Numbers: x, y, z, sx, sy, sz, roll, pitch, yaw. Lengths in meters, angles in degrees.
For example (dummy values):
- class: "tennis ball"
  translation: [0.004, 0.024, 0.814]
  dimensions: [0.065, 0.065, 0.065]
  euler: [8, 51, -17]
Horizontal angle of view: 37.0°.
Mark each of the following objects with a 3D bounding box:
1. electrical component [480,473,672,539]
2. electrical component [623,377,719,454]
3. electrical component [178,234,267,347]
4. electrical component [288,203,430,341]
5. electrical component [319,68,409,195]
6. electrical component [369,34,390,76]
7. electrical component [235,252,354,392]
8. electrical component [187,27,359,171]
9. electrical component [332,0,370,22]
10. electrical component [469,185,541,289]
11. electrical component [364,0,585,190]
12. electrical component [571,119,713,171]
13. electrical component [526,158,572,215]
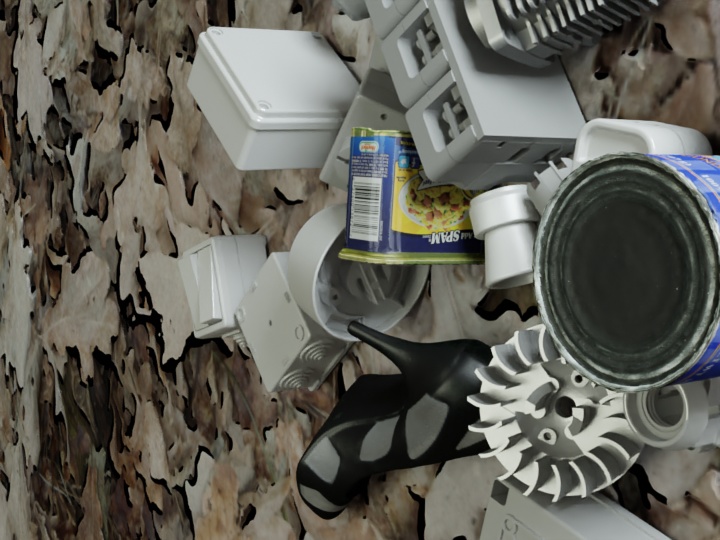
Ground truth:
- class: "electrical component"
  translation: [0.122, 0.188, 0.637]
  dimensions: [0.109, 0.056, 0.108]
  euler: [30, 117, 49]
- class: "electrical component"
  translation: [0.171, 0.068, 0.561]
  dimensions: [0.048, 0.055, 0.066]
  euler: [28, 115, 49]
- class: "electrical component"
  translation: [-0.117, 0.021, 0.945]
  dimensions: [0.062, 0.061, 0.096]
  euler: [-21, 76, 52]
- class: "electrical component"
  translation: [0.000, 0.000, 0.754]
  dimensions: [0.064, 0.099, 0.099]
  euler: [24, 112, 58]
- class: "electrical component"
  translation: [0.005, -0.081, 0.746]
  dimensions: [0.075, 0.047, 0.083]
  euler: [-71, 6, -46]
- class: "electrical component"
  translation: [0.029, -0.164, 0.749]
  dimensions: [0.044, 0.044, 0.065]
  euler: [46, 132, 42]
- class: "electrical component"
  translation: [-0.054, 0.041, 0.871]
  dimensions: [0.099, 0.048, 0.099]
  euler: [-54, 52, 41]
- class: "electrical component"
  translation: [-0.060, -0.130, 0.815]
  dimensions: [0.108, 0.109, 0.056]
  euler: [57, 137, 34]
- class: "electrical component"
  translation: [0.009, -0.209, 0.770]
  dimensions: [0.062, 0.043, 0.043]
  euler: [-26, 72, 51]
- class: "electrical component"
  translation: [0.094, -0.020, 0.668]
  dimensions: [0.045, 0.045, 0.055]
  euler: [-27, 71, 51]
- class: "electrical component"
  translation: [0.066, -0.130, 0.660]
  dimensions: [0.062, 0.089, 0.150]
  euler: [-39, 62, 48]
- class: "electrical component"
  translation: [0.150, -0.031, 0.579]
  dimensions: [0.054, 0.059, 0.095]
  euler: [24, 112, 50]
- class: "electrical component"
  translation: [0.124, -0.038, 0.632]
  dimensions: [0.040, 0.040, 0.046]
  euler: [-62, 41, 36]
